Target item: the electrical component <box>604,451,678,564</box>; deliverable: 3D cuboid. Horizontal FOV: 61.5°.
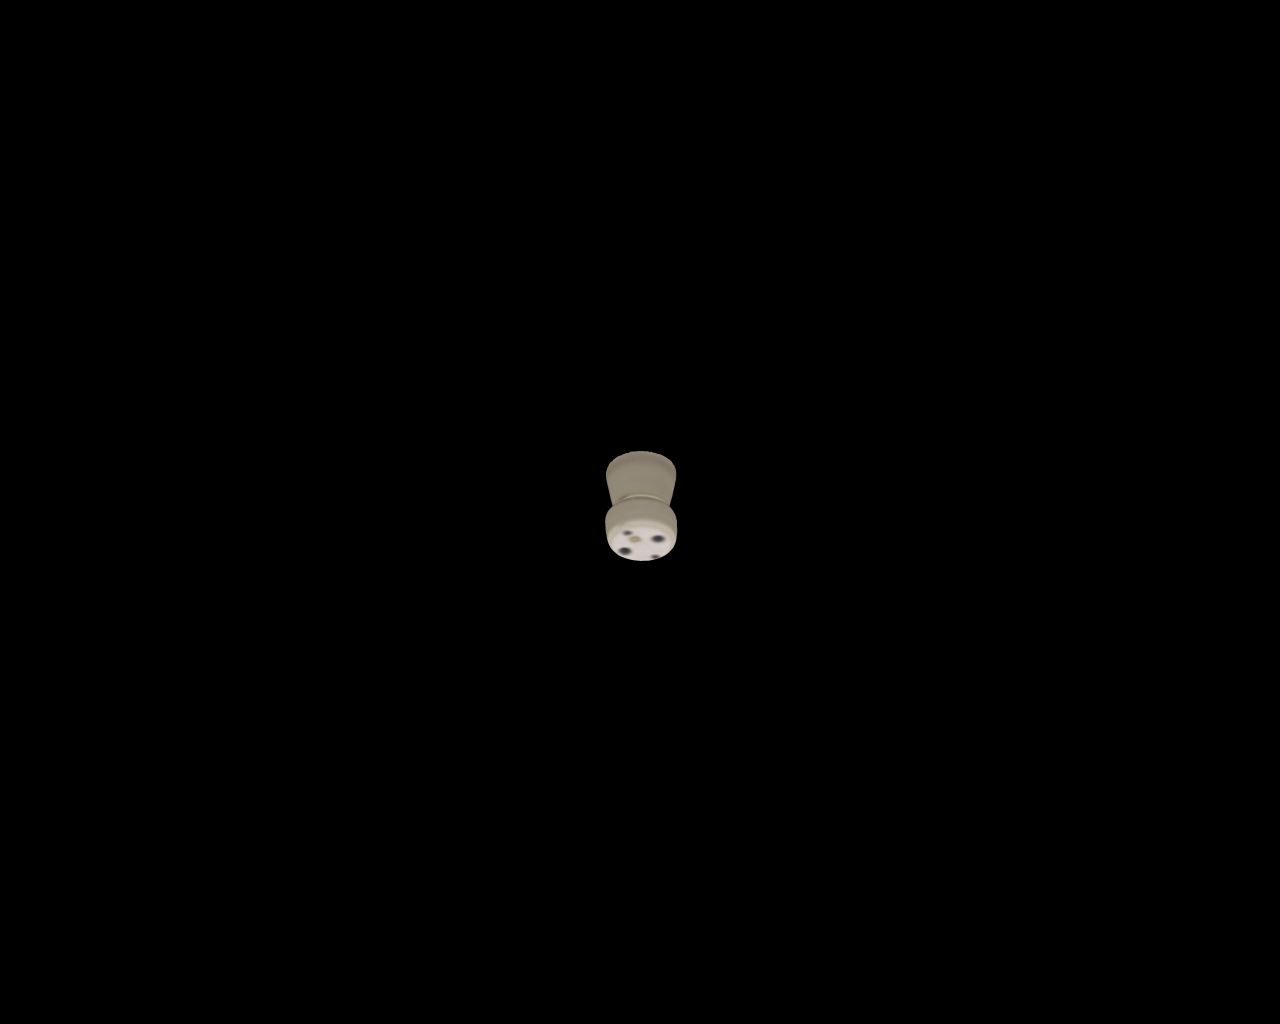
[{"bbox_3d":[0.001,-0.003,0.650,0.045,0.055,0.044,0,-36,0],"label":"electrical component"}]
